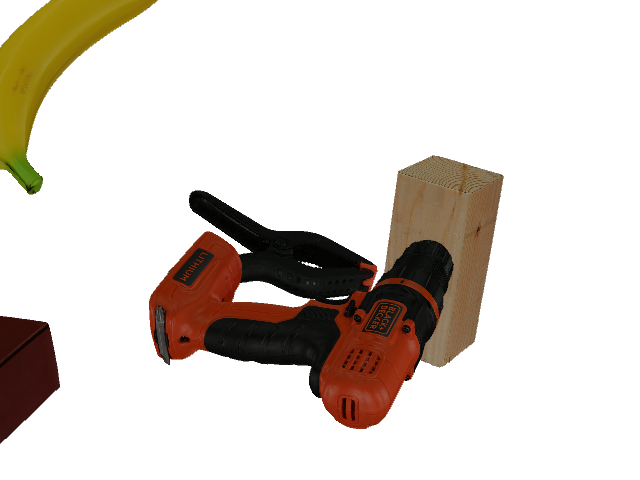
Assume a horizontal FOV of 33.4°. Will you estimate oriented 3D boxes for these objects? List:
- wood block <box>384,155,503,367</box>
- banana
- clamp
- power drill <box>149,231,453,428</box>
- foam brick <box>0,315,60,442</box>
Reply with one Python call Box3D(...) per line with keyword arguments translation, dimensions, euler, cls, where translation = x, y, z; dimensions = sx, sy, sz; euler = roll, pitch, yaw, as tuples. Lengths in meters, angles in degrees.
Box3D(translation=(0.131, 0.022, 1.189), dimensions=(0.090, 0.206, 0.090), euler=(19, 25, 28), cls="wood block")
Box3D(translation=(-0.159, -0.108, 0.648), dimensions=(0.069, 0.197, 0.037), euler=(23, -34, -1), cls="banana")
Box3D(translation=(-0.049, 0.021, 1.063), dimensions=(0.210, 0.036, 0.164), euler=(16, 32, 0), cls="clamp")
Box3D(translation=(-0.011, 0.044, 0.753), dimensions=(0.188, 0.057, 0.184), euler=(9, 34, 20), cls="power drill")
Box3D(translation=(-0.219, 0.092, 0.707), dimensions=(0.053, 0.051, 0.078), euler=(7, 29, 23), cls="foam brick")
